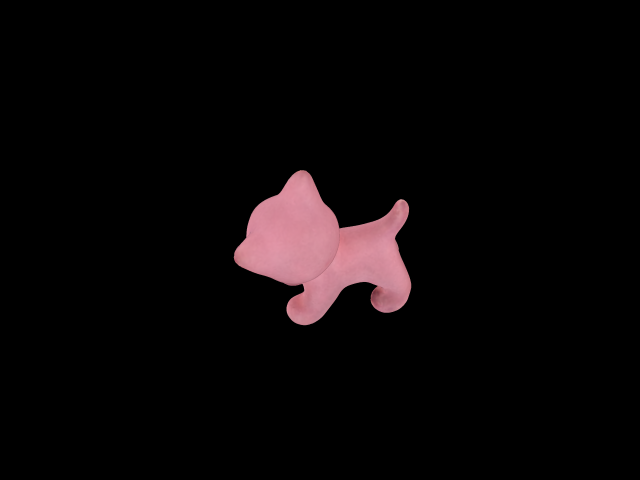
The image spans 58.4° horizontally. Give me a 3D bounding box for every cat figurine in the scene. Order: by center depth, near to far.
[{"bbox_3d":[0.004,0.001,0.400,0.128,0.118,0.067,-11,50,-9],"label":"cat figurine"}]
